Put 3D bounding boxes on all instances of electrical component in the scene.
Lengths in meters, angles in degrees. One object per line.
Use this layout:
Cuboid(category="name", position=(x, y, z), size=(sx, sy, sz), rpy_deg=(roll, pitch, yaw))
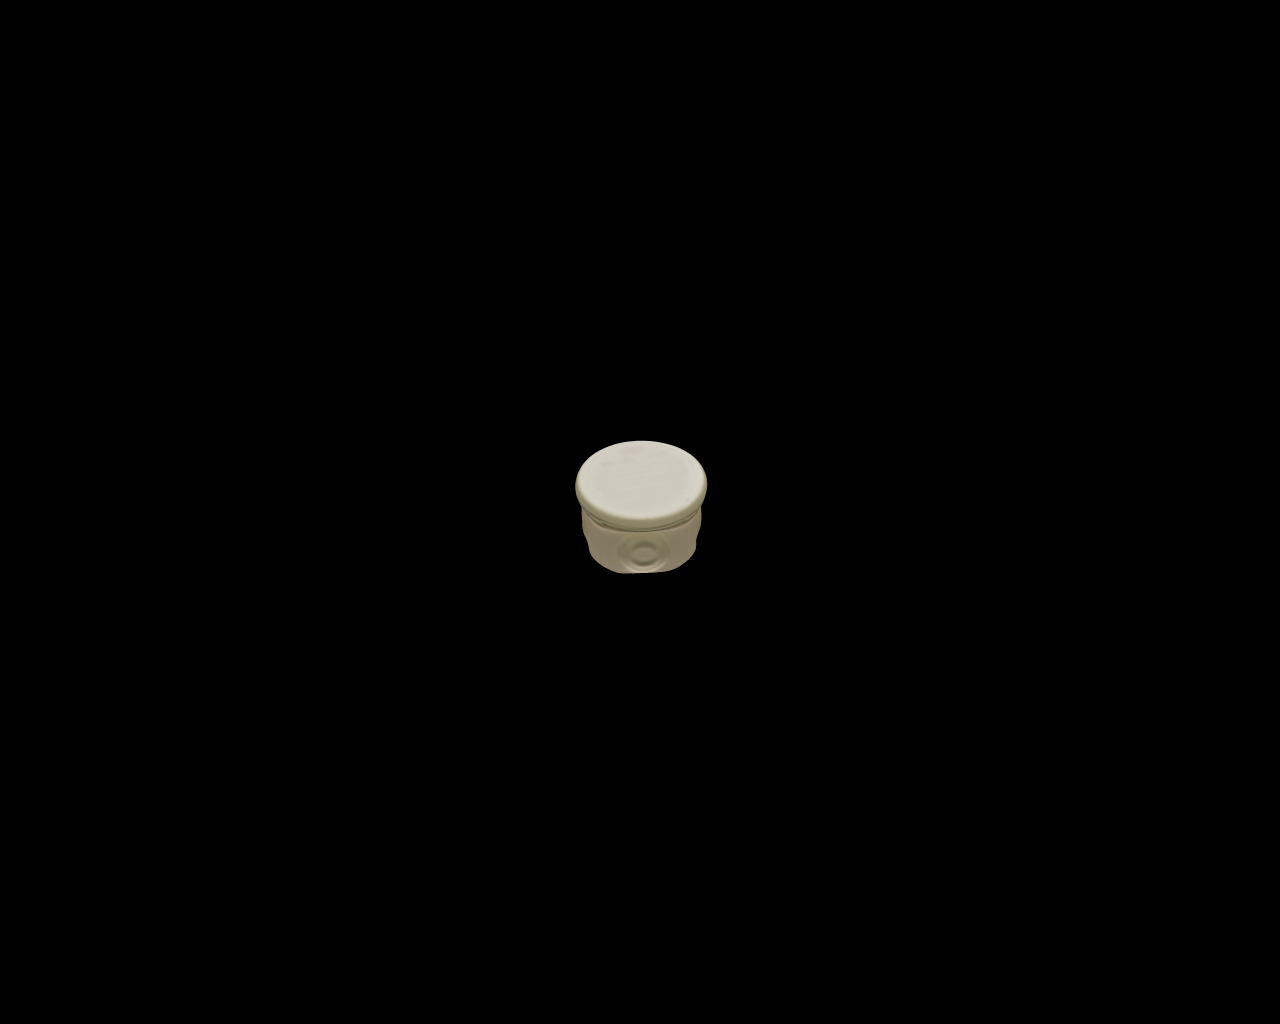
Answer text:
Cuboid(category="electrical component", position=(0.001, -0.003, 0.650), size=(0.080, 0.050, 0.080), rpy_deg=(0, 40, 0))
